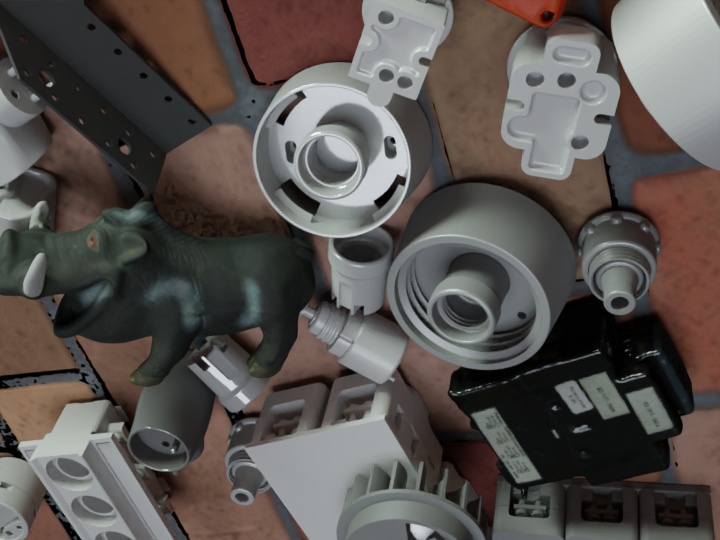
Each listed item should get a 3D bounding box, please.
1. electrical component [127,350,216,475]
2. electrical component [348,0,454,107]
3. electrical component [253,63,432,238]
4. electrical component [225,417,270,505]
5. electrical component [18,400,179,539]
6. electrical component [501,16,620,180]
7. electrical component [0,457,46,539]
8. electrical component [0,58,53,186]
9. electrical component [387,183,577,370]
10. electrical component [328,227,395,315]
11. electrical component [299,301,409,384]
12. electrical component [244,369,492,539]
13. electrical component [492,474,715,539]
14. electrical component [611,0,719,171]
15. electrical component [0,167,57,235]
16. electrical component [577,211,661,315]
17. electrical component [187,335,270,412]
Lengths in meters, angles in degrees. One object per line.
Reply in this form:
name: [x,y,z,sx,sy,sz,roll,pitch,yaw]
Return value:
electrical component: [-0.129,0.111,0.757,0.043,0.077,0.079,8,129,6]
electrical component: [0.022,-0.125,0.551,0.048,0.055,0.066,19,129,-3]
electrical component: [-0.011,-0.068,0.614,0.099,0.064,0.099,5,115,11]
electrical component: [-0.078,0.141,0.779,0.048,0.062,0.048,6,128,8]
electrical component: [-0.193,0.162,0.821,0.079,0.063,0.121,-8,125,19]
electrical component: [0.104,-0.095,0.555,0.058,0.057,0.078,10,129,5]
electrical component: [-0.285,0.185,0.870,0.055,0.047,0.055,6,129,8]
electrical component: [-0.211,-0.099,0.631,0.079,0.043,0.077,-25,119,28]
electrical component: [0.068,0.010,0.633,0.108,0.060,0.108,13,131,16]
electrical component: [0.000,0.000,0.666,0.040,0.040,0.046,9,134,5]
electrical component: [-0.005,0.042,0.699,0.078,0.040,0.040,29,128,-10]
electrical component: [0.013,0.159,0.774,0.105,0.060,0.186,-15,123,23]
electrical component: [0.173,0.204,0.773,0.150,0.061,0.089,1,128,12]
electrical component: [0.166,-0.098,0.511,0.108,0.108,0.060,39,132,-18]
electrical component: [-0.245,-0.036,0.682,0.095,0.053,0.059,17,129,-1]
electrical component: [0.149,0.000,0.617,0.048,0.062,0.048,6,129,8]
electrical component: [-0.091,0.069,0.740,0.040,0.040,0.046,-34,109,32]
